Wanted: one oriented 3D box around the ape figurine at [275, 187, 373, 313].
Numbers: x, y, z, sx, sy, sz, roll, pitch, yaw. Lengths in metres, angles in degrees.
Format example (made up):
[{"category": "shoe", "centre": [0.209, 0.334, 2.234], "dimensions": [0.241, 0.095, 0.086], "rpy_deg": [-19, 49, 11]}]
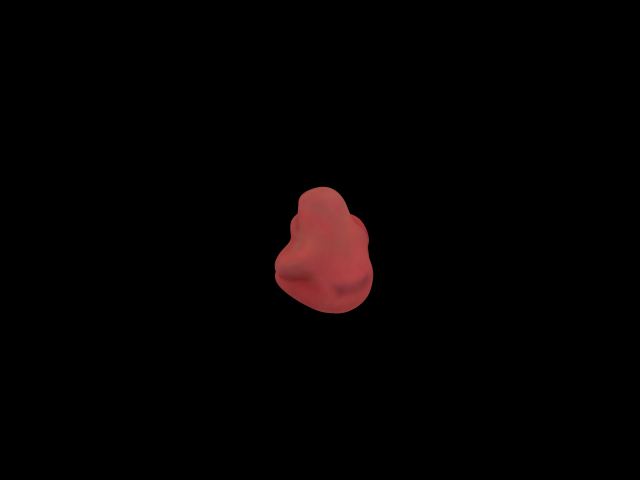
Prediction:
[{"category": "ape figurine", "centre": [0.004, 0.001, 0.400], "dimensions": [0.078, 0.092, 0.076], "rpy_deg": [-19, 46, -19]}]
